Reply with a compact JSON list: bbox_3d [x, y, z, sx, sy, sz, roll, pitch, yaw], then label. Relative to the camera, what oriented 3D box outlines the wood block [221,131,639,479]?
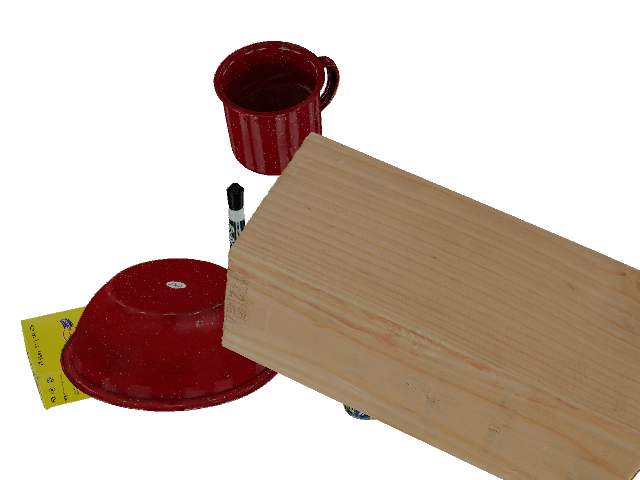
[{"bbox_3d":[0.064,0.041,0.527,0.206,0.090,0.090,24,-37,11],"label":"wood block"}]

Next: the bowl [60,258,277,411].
[{"bbox_3d":[-0.103,0.056,0.756,0.162,0.055,0.162,1,23,-1],"label":"bowl"}]

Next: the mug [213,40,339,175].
[{"bbox_3d":[-0.032,-0.117,0.922,0.117,0.081,0.093,-36,57,-23],"label":"mug"}]

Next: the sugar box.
[{"bbox_3d":[-0.181,0.094,0.993,0.176,0.048,0.093,-15,36,-17],"label":"sugar box"}]

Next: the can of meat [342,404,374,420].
[{"bbox_3d":[0.045,0.112,1.043,0.057,0.084,0.102,-4,42,-8],"label":"can of meat"}]

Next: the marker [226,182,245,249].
[{"bbox_3d":[-0.092,-0.010,1.174,0.020,0.121,0.020,0,34,0],"label":"marker"}]
